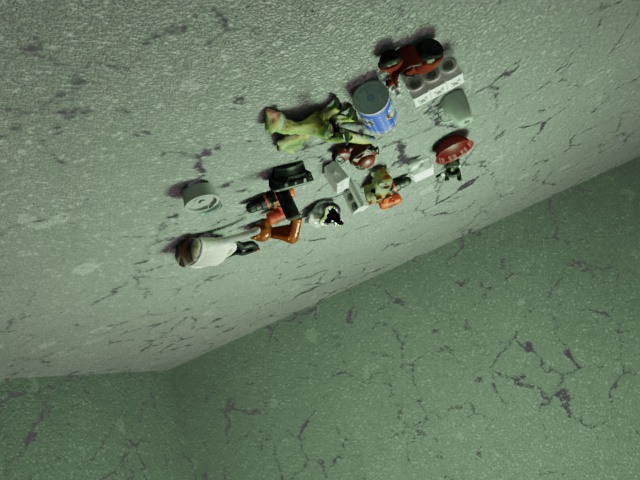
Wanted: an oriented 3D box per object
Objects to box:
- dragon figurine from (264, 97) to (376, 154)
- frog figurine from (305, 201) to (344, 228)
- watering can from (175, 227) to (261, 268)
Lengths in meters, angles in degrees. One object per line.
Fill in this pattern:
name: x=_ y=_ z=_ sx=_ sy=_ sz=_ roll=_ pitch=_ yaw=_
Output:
dragon figurine: x=-0.016 y=-0.310 z=1.517 sx=0.241 sy=0.123 sz=0.408 roll=-12 pitch=167 yaw=28
frog figurine: x=0.006 y=-0.107 z=2.120 sx=0.138 sy=0.121 sz=0.160 roll=-21 pitch=-161 yaw=-30
watering can: x=-0.402 y=0.027 z=1.953 sx=0.343 sy=0.105 sz=0.224 roll=-32 pitch=159 yaw=33
